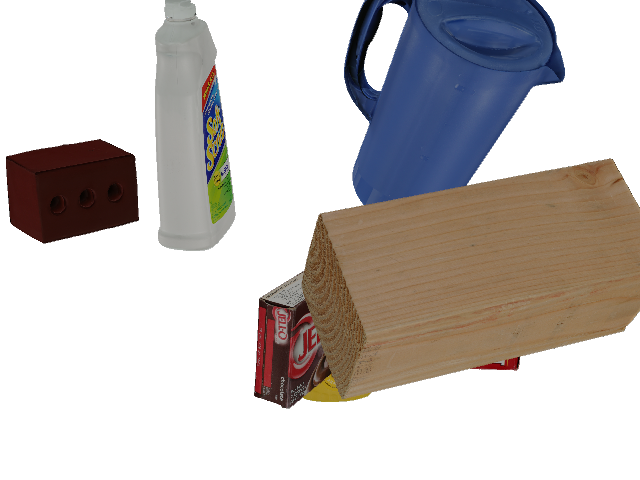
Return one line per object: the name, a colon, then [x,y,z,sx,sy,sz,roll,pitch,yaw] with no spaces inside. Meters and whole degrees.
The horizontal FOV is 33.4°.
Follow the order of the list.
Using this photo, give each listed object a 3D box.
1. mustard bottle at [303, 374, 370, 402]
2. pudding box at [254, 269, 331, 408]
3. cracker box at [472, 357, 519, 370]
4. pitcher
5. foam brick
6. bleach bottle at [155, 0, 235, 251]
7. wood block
mustard bottle: [0.020,0.113,1.381,0.096,0.192,0.058,-1,19,-4]
pudding box: [-0.011,0.074,0.884,0.039,0.090,0.113,15,24,24]
cracker box: [0.088,0.070,1.076,0.214,0.072,0.164,2,16,6]
pitcher: [0.104,-0.128,1.007,0.144,0.149,0.243,-10,-34,-26]
foam brick: [-0.177,-0.037,0.762,0.078,0.053,0.051,-16,28,-35]
bleach bottle: [-0.136,-0.122,1.096,0.068,0.251,0.102,5,28,15]
wood block: [0.102,0.023,0.689,0.205,0.091,0.090,-11,-31,-17]
